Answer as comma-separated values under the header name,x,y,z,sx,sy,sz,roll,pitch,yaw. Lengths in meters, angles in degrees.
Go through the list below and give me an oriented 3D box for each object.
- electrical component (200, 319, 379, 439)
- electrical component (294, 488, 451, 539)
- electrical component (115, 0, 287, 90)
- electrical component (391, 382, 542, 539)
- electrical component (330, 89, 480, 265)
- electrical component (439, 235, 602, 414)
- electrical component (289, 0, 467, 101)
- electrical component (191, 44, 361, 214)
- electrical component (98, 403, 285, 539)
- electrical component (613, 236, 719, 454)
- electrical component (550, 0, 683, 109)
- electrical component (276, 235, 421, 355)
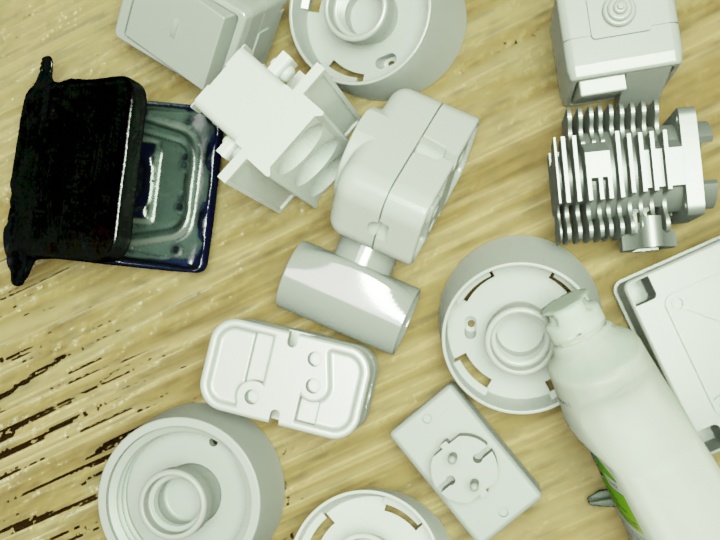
name,x,y,z,sx,sy,sz,roll,pitch,yaw
electrical component,-0.040,0.063,0.641,0.095,0.059,0.053,13,89,8
electrical component,0.007,0.179,0.640,0.099,0.064,0.099,-3,73,11
electrical component,-0.103,-0.157,0.648,0.096,0.061,0.061,32,128,8
electrical component,0.060,0.112,0.618,0.047,0.076,0.083,-40,83,4
electrical component,0.023,-0.057,0.624,0.059,0.053,0.095,24,52,8
electrical component,0.095,0.033,0.636,0.099,0.064,0.099,2,101,8
electrical component,0.009,-0.155,0.656,0.099,0.064,0.099,1,92,21
electrical component,-0.046,-0.080,0.618,0.063,0.121,0.078,42,93,10
electrical component,-0.104,0.136,0.645,0.108,0.060,0.108,0,87,8
electrical component,0.217,0.035,0.611,0.109,0.056,0.108,-25,84,6
electrical component,0.144,-0.127,0.608,0.062,0.096,0.061,-8,87,7
electrical component,0.000,0.000,0.647,0.077,0.044,0.079,23,90,8
